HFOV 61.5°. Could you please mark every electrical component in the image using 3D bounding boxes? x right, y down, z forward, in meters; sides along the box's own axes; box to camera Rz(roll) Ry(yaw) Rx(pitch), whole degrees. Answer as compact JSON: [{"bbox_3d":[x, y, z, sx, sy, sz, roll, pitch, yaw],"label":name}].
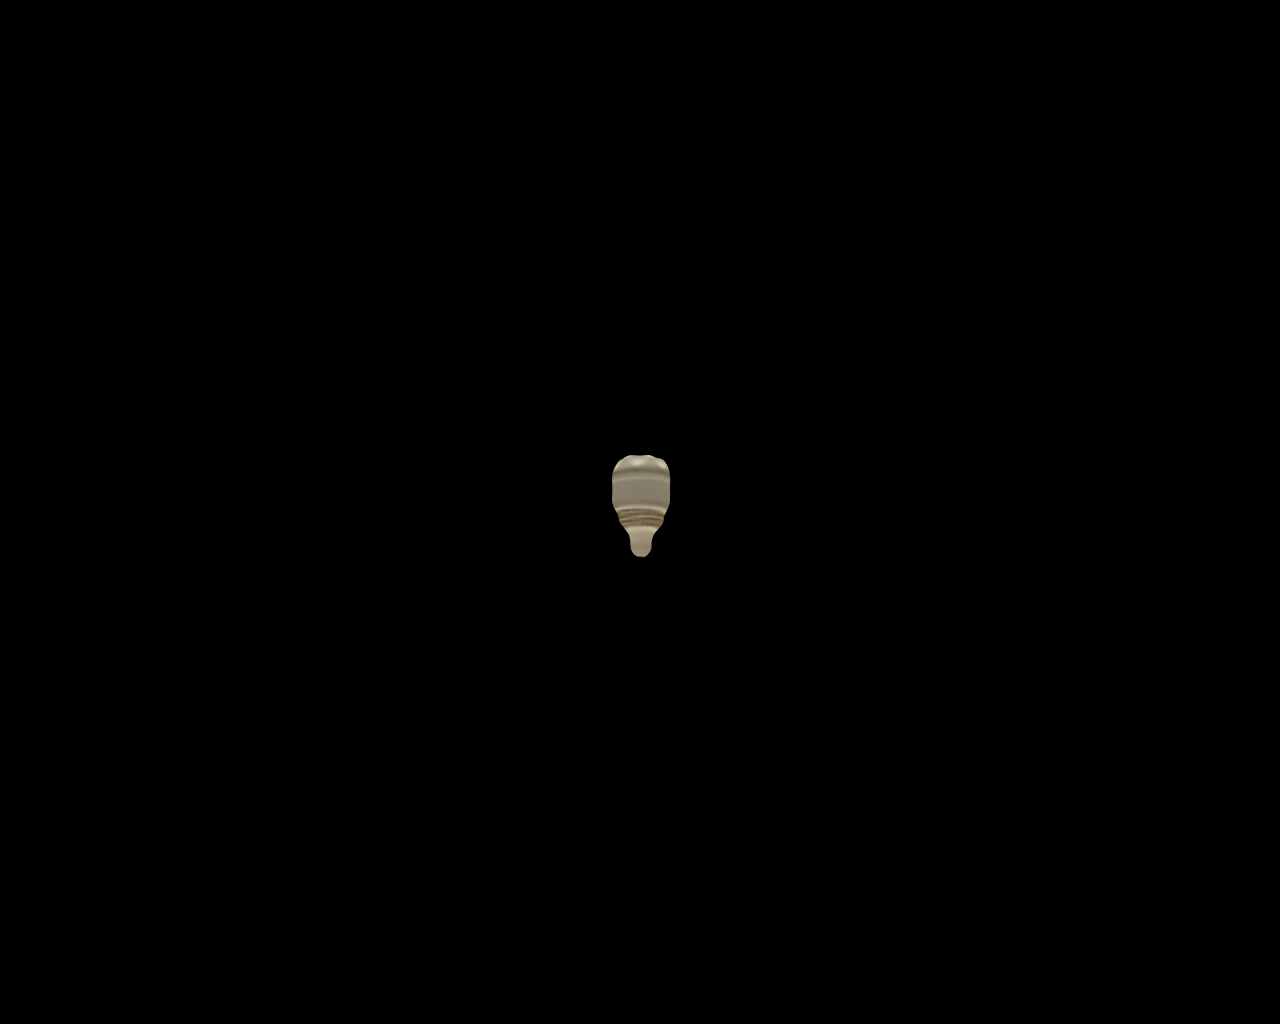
[{"bbox_3d":[0.001,-0.003,0.650,0.035,0.061,0.035,0,-10,0],"label":"electrical component"}]
